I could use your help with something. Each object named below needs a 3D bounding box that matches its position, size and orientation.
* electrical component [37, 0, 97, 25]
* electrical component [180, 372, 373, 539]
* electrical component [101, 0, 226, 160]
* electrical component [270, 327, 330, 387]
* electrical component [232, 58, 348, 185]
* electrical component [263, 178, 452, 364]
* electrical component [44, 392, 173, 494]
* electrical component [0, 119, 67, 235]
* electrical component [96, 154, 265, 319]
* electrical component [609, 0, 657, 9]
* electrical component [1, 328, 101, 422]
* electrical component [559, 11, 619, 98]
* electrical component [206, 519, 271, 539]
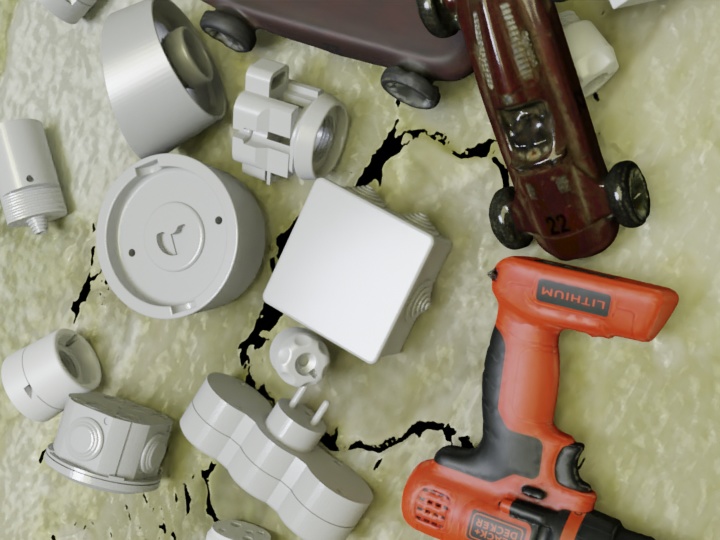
[{"bbox_3d":[-0.208,-0.212,0.770,0.047,0.055,0.055,-39,76,14],"label":"electrical component"},{"bbox_3d":[-0.047,0.109,0.701,0.138,0.052,0.073,37,102,19],"label":"electrical component"},{"bbox_3d":[-0.134,-0.129,0.717,0.064,0.099,0.099,-24,81,14],"label":"electrical component"},{"bbox_3d":[-0.042,0.053,0.699,0.035,0.061,0.035,-3,101,-17],"label":"electrical component"},{"bbox_3d":[-0.044,-0.091,0.696,0.057,0.058,0.078,20,126,18],"label":"electrical component"},{"bbox_3d":[0.000,0.000,0.684,0.100,0.048,0.099,29,101,20],"label":"electrical component"},{"bbox_3d":[-0.171,0.119,0.738,0.080,0.080,0.051,18,91,22],"label":"electrical component"},{"bbox_3d":[-0.244,-0.065,0.789,0.043,0.043,0.081,-21,82,21],"label":"electrical component"},{"bbox_3d":[-0.116,-0.022,0.726,0.108,0.060,0.108,0,89,22],"label":"electrical component"},{"bbox_3d":[0.171,-0.184,0.595,0.062,0.096,0.061,-27,78,50],"label":"electrical component"},{"bbox_3d":[-0.220,0.074,0.773,0.047,0.055,0.055,-30,79,16],"label":"electrical component"},{"bbox_3d":[0.120,-0.133,0.639,0.043,0.043,0.062,-39,74,18],"label":"electrical component"},{"bbox_3d":[-0.085,0.201,0.720,0.045,0.045,0.055,15,95,22],"label":"electrical component"}]
